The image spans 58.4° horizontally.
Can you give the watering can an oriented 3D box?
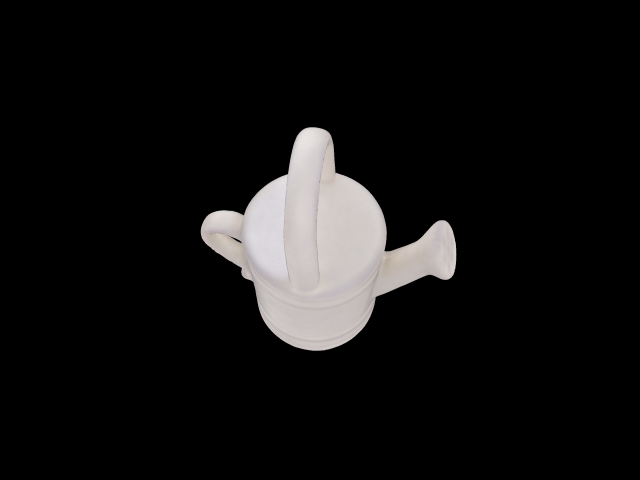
[{"bbox_3d":[0.004,-0.001,0.401,0.173,0.194,0.101,-11,62,-5],"label":"watering can"}]
